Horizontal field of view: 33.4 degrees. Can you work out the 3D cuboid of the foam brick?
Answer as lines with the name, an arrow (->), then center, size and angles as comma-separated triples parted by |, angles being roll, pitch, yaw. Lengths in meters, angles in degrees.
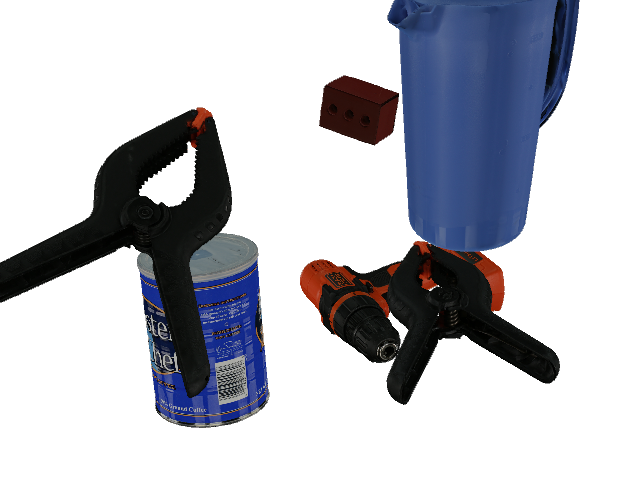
foam brick -> 0.045, -0.153, 1.251 | 0.078, 0.053, 0.051 | 21, 33, 23

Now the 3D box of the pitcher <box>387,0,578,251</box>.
pitcher -> 0.141, -0.119, 0.932 | 0.149, 0.243, 0.145 | 5, 33, 12

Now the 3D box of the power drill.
power drill -> 0.091, 0.057, 1.098 | 0.187, 0.057, 0.185 | -11, 27, -20

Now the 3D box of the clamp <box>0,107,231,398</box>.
clamp -> -0.110, -0.001, 0.713 | 0.164, 0.209, 0.036 | 27, -32, 7

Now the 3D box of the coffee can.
coffee can -> -0.100, 0.076, 0.926 | 0.103, 0.140, 0.103 | -3, 20, 1

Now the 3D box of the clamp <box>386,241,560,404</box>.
clamp -> 0.105, 0.057, 0.788 | 0.120, 0.039, 0.171 | 2, 36, -2
